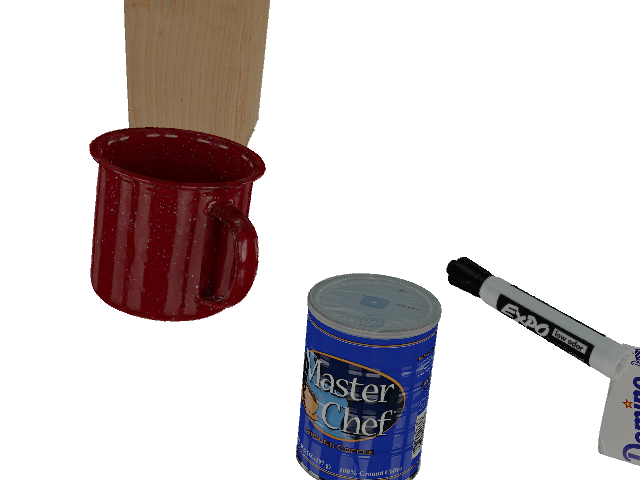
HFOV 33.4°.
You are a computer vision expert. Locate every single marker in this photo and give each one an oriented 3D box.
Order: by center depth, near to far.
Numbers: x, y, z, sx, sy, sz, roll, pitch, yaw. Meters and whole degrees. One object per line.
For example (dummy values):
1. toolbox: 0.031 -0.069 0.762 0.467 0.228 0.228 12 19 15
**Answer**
1. marker: 0.119 0.041 0.601 0.121 0.020 0.020 32 21 37

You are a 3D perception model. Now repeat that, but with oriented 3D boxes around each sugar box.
1. sugar box: 0.322 0.154 0.871 0.176 0.093 0.048 12 24 21

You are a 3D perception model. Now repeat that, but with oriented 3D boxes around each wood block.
1. wood block: -0.094 -0.150 0.822 0.091 0.090 0.206 15 -38 3

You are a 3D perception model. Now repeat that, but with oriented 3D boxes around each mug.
1. mug: -0.073 -0.004 0.571 0.093 0.081 0.117 -12 30 -43

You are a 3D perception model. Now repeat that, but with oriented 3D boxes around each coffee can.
1. coffee can: 0.036 0.110 0.839 0.103 0.140 0.103 4 22 -2
